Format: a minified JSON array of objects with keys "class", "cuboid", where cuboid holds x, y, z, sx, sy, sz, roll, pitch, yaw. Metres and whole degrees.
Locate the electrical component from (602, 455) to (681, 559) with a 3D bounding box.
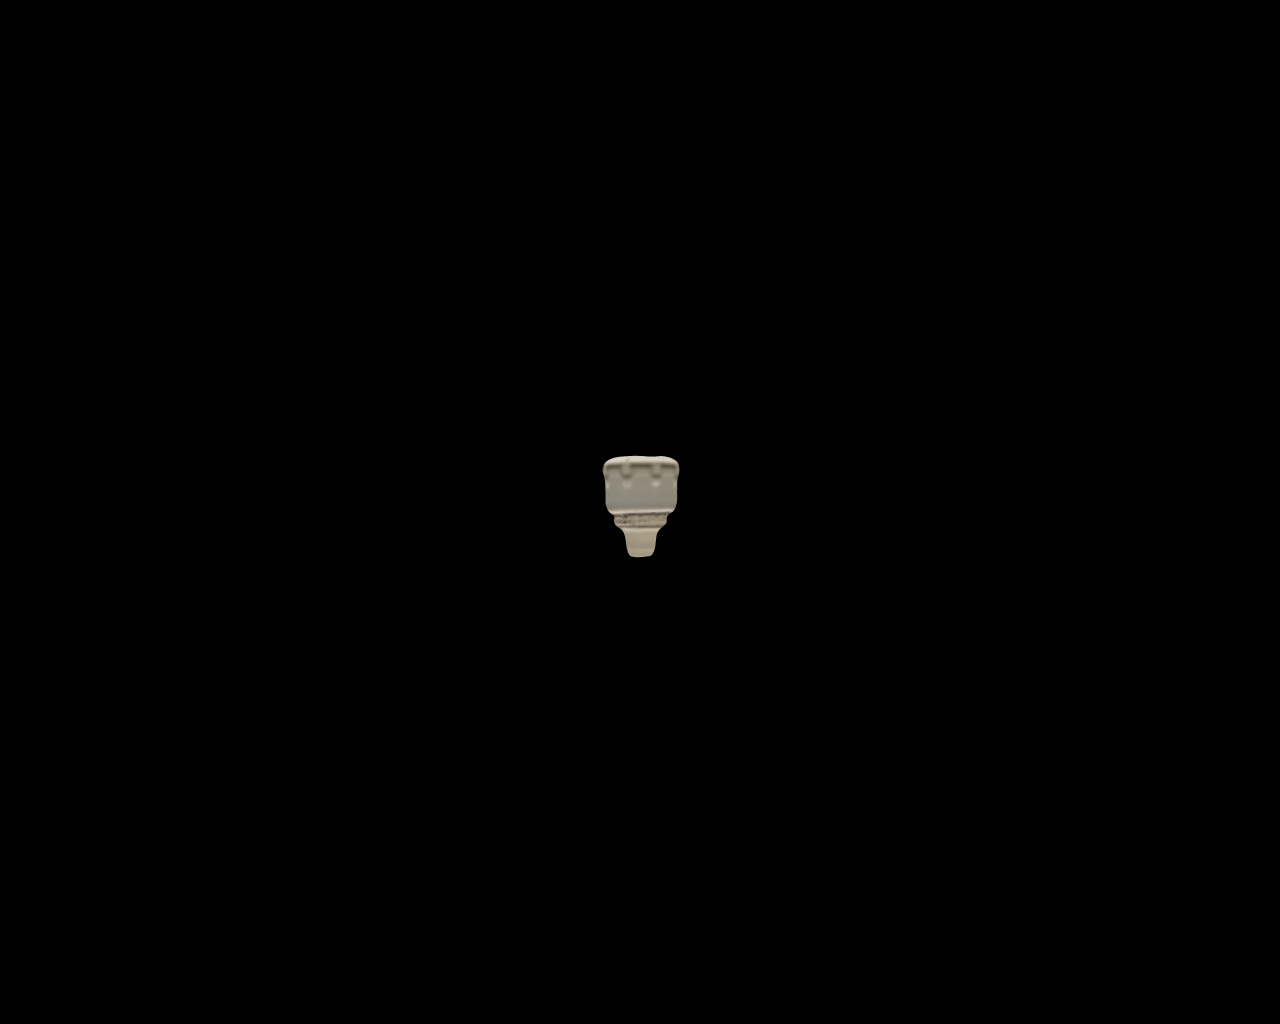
[{"class":"electrical component","cuboid":[0.001,-0.003,0.650,0.048,0.062,0.048,0,-2,0]}]
